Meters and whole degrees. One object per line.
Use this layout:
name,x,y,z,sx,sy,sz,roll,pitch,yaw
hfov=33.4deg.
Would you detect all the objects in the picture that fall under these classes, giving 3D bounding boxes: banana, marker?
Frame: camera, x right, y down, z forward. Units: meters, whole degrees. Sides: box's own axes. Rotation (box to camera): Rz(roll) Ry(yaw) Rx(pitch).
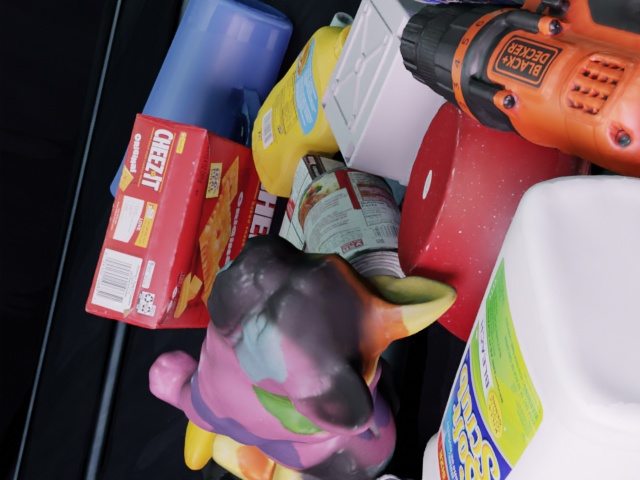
banana,-0.065,0.122,0.852,0.198,0.037,0.069,-42,42,47
marker,-0.002,-0.151,0.955,0.121,0.020,0.020,122,154,-42

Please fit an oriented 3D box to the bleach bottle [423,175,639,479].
bleach bottle,0.083,0.089,0.429,0.251,0.068,0.102,101,166,-52

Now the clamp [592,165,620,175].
clamp,0.149,-0.012,0.410,0.172,0.039,0.120,126,146,-52

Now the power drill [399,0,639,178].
power drill,0.123,-0.127,0.448,0.188,0.057,0.185,-60,33,6

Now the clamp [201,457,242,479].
clamp,-0.088,0.230,0.900,0.210,0.036,0.164,-18,55,65

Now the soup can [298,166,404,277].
soup can,0.026,0.005,0.695,0.102,0.068,0.069,-107,36,-55

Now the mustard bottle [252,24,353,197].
mustard bottle,0.004,-0.114,0.853,0.192,0.058,0.096,135,139,-56

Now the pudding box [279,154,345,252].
pudding box,-0.005,0.001,0.821,0.090,0.039,0.113,-112,35,-65

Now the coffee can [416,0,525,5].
coffee can,0.091,-0.182,0.588,0.140,0.102,0.103,-142,67,-69

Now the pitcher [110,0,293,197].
pitcher,-0.113,-0.131,1.109,0.145,0.149,0.243,-54,-12,-73

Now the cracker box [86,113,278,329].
cracker box,-0.107,-0.008,0.926,0.213,0.072,0.164,14,-89,-74

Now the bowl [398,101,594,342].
bowl,0.079,-0.021,0.542,0.162,0.055,0.162,-166,91,-82

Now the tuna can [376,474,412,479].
tuna can,0.046,0.172,0.576,0.086,0.033,0.086,-166,90,-71
